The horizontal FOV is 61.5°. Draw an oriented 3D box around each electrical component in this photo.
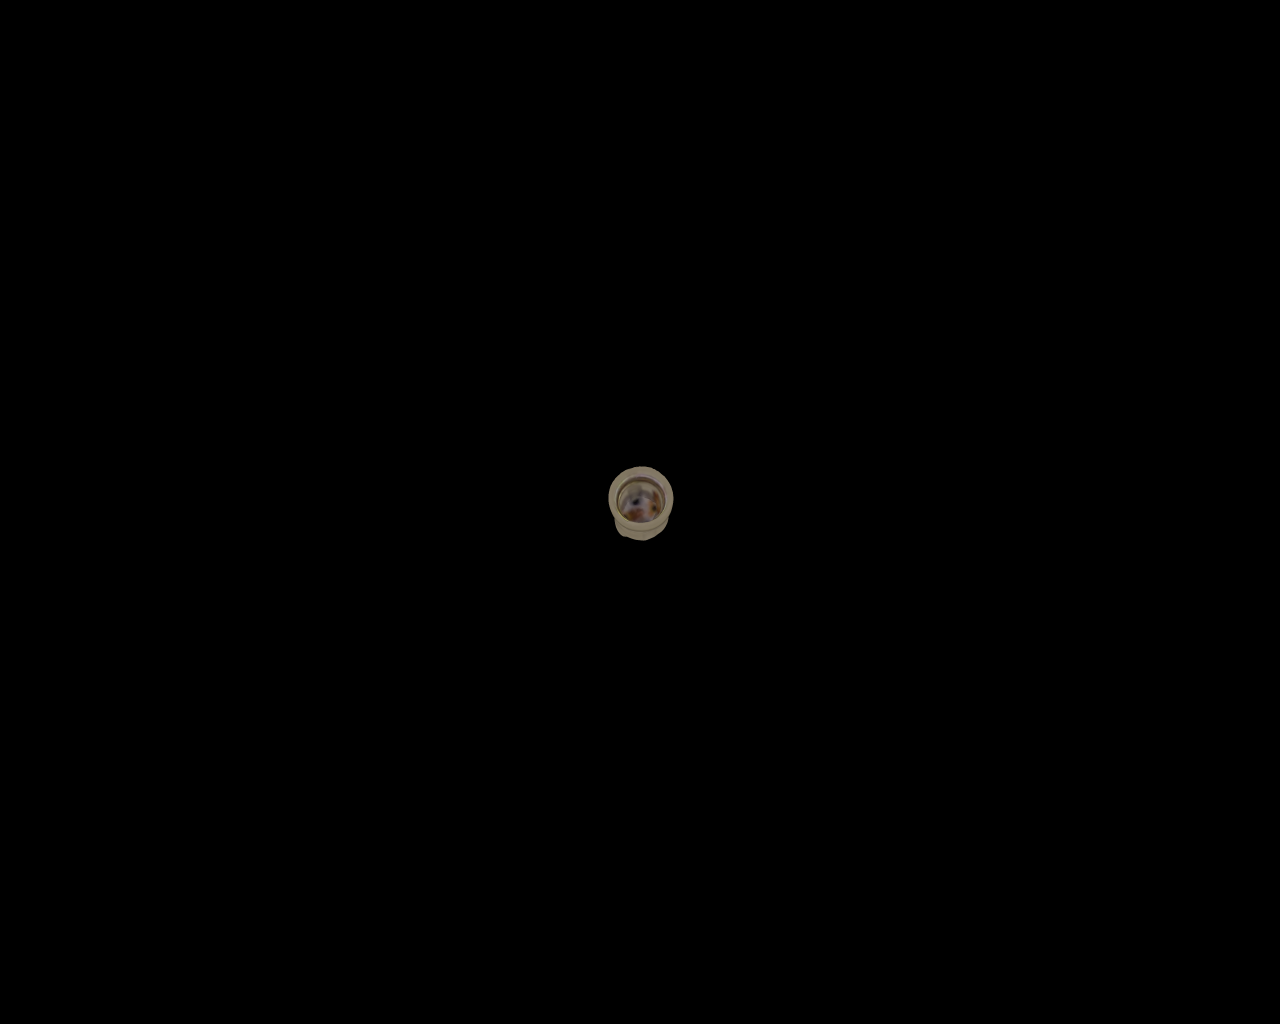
[{"bbox_3d":[0.001,-0.003,0.650,0.040,0.040,0.046,0,-19,0],"label":"electrical component"}]
